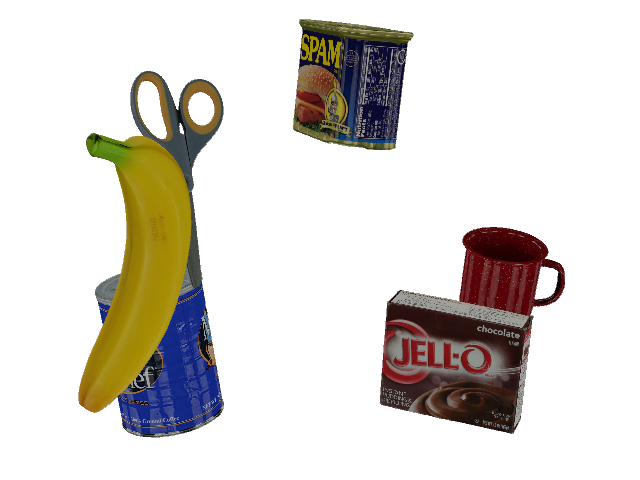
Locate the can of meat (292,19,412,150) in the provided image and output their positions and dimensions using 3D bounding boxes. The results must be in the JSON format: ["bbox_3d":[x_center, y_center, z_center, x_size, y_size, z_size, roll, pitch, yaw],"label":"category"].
[{"bbox_3d":[0.020,-0.116,0.785,0.057,0.084,0.102,-1,15,-26],"label":"can of meat"}]

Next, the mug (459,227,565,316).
[{"bbox_3d":[0.210,0.042,1.177,0.117,0.081,0.093,7,25,4],"label":"mug"}]

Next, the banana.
[{"bbox_3d":[-0.108,0.014,0.615,0.069,0.198,0.037,-15,41,-30],"label":"banana"}]

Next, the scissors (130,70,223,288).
[{"bbox_3d":[-0.112,-0.065,0.978,0.096,0.202,0.016,-21,-3,-28],"label":"scissors"}]

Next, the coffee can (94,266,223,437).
[{"bbox_3d":[-0.155,0.105,1.036,0.103,0.140,0.103,-7,16,2],"label":"coffee can"}]

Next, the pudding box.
[{"bbox_3d":[0.106,0.094,0.841,0.114,0.090,0.039,9,21,18],"label":"pudding box"}]
